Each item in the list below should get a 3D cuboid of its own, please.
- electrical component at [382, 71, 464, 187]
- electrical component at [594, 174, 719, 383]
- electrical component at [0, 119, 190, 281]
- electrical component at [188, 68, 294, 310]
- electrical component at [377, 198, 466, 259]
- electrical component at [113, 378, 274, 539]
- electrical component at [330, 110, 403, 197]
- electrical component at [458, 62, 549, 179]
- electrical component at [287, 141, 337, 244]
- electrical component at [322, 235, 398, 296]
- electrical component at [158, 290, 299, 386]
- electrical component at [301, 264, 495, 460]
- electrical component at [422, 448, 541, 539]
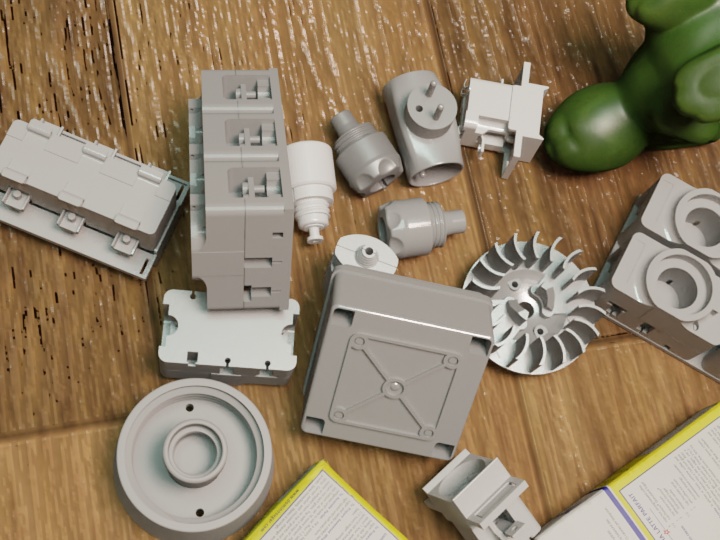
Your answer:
[{"bbox_3d":[0.050,-0.112,0.794,0.043,0.079,0.077,-12,74,-12],"label":"electrical component"},{"bbox_3d":[0.279,0.021,0.798,0.186,0.060,0.105,30,70,1],"label":"electrical component"},{"bbox_3d":[-0.189,-0.054,0.746,0.121,0.063,0.078,22,70,-1],"label":"electrical component"},{"bbox_3d":[-0.082,-0.056,0.720,0.062,0.089,0.150,-1,45,-9],"label":"electrical component"},{"bbox_3d":[0.046,-0.032,0.787,0.062,0.043,0.043,-8,73,-13],"label":"electrical component"},{"bbox_3d":[-0.108,0.122,0.702,0.108,0.060,0.108,3,71,-8],"label":"electrical component"},{"bbox_3d":[0.001,-0.089,0.799,0.043,0.043,0.062,-28,77,-17],"label":"electrical component"},{"bbox_3d":[0.107,-0.117,0.826,0.064,0.042,0.081,11,70,-3],"label":"electrical component"},{"bbox_3d":[-0.037,-0.058,0.784,0.040,0.040,0.078,-4,73,-10],"label":"electrical component"},{"bbox_3d":[0.000,0.000,0.749,0.043,0.081,0.043,3,72,-8],"label":"electrical component"},{"bbox_3d":[-0.090,0.048,0.732,0.089,0.055,0.050,5,71,-8],"label":"electrical component"},{"bbox_3d":[0.023,0.062,0.715,0.109,0.108,0.056,12,31,-5],"label":"electrical component"},{"bbox_3d":[0.083,0.159,0.717,0.042,0.081,0.063,-39,103,-18],"label":"electrical component"}]
